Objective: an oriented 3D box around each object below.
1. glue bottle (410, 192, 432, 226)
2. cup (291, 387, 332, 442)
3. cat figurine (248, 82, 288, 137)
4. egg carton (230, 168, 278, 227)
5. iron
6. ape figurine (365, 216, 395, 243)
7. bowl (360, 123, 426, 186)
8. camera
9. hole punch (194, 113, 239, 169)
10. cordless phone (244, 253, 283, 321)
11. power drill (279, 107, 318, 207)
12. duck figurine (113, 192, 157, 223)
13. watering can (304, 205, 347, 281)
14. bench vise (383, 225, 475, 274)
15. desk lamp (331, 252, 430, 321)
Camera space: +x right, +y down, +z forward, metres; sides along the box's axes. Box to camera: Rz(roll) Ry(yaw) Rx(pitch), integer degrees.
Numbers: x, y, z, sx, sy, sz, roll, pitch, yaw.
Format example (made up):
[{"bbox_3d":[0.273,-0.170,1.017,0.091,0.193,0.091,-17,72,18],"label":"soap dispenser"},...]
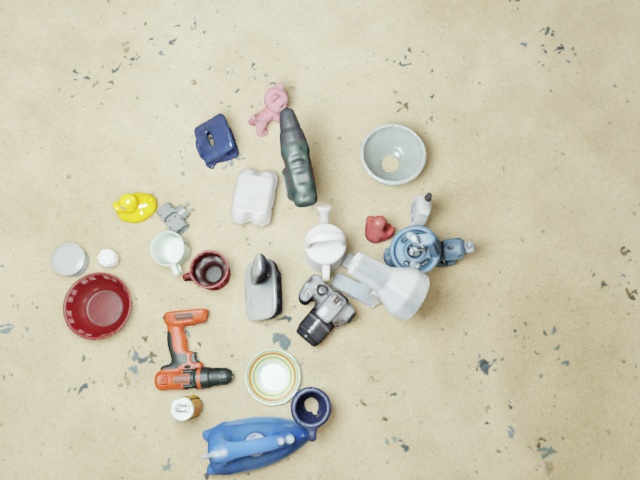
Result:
[{"bbox_3d":[0.250,-0.081,1.387,0.037,0.173,0.078,4,76,1],"label":"glue bottle"},{"bbox_3d":[-0.019,0.396,1.308,0.091,0.095,0.118,-4,76,-2],"label":"cup"},{"bbox_3d":[-0.128,-0.342,1.474,0.128,0.118,0.067,-41,80,-9],"label":"cat figurine"},{"bbox_3d":[-0.167,-0.107,1.442,0.107,0.069,0.150,8,76,1],"label":"egg carton"},{"bbox_3d":[-0.135,0.452,1.270,0.258,0.141,0.118,-11,77,-3],"label":"iron"},{"bbox_3d":[0.145,-0.033,1.416,0.076,0.092,0.077,-41,80,-9],"label":"ape figurine"},{"bbox_3d":[0.183,-0.209,1.468,0.167,0.075,0.167,0,76,-1],"label":"bowl"},{"bbox_3d":[-0.004,0.173,1.360,0.143,0.101,0.137,40,79,8],"label":"camera"},{"bbox_3d":[-0.269,-0.253,1.465,0.101,0.091,0.108,-20,77,-5],"label":"hole punch"},{"bbox_3d":[-0.138,0.109,1.330,0.094,0.185,0.147,-7,76,-2],"label":"cordless phone"},{"bbox_3d":[-0.056,-0.178,1.389,0.075,0.208,0.229,-13,77,-4],"label":"power drill"},{"bbox_3d":[-0.463,-0.089,1.425,0.104,0.086,0.077,-16,77,-4],"label":"duck figurine"},{"bbox_3d":[0.010,0.005,1.353,0.101,0.194,0.173,-23,78,-6],"label":"watering can"},{"bbox_3d":[0.259,0.007,1.342,0.207,0.220,0.121,-21,77,-6],"label":"bench vise"},{"bbox_3d":[0.135,0.100,1.321,0.203,0.213,0.118,27,78,6],"label":"desk lamp"}]
